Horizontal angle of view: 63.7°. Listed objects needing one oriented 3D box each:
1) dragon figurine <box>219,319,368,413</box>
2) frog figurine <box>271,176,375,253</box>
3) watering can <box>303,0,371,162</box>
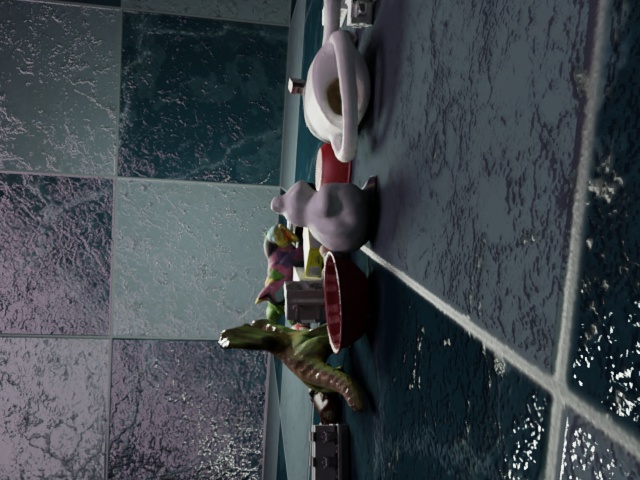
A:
[{"bbox_3d":[-0.062,0.208,0.927,0.410,0.243,0.122,-163,81,-84],"label":"dragon figurine"},{"bbox_3d":[0.002,-0.041,0.822,0.135,0.159,0.125,114,156,-68],"label":"frog figurine"},{"bbox_3d":[0.026,-0.303,0.903,0.224,0.104,0.348,162,103,-82],"label":"watering can"}]
